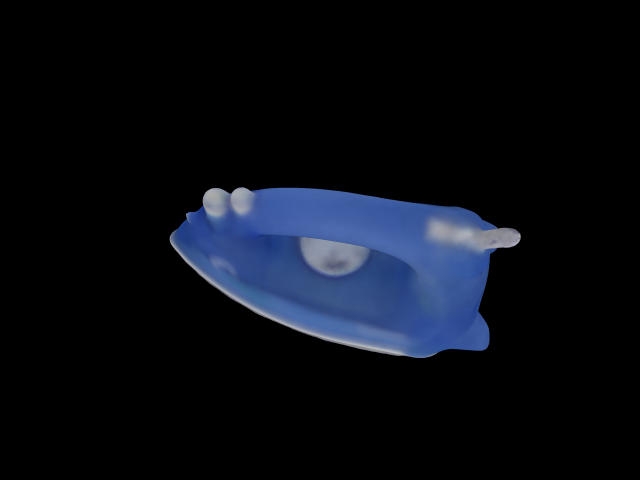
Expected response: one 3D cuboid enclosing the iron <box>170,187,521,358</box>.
[{"bbox_3d":[0.004,0.001,0.400,0.258,0.141,0.119,10,70,4],"label":"iron"}]
